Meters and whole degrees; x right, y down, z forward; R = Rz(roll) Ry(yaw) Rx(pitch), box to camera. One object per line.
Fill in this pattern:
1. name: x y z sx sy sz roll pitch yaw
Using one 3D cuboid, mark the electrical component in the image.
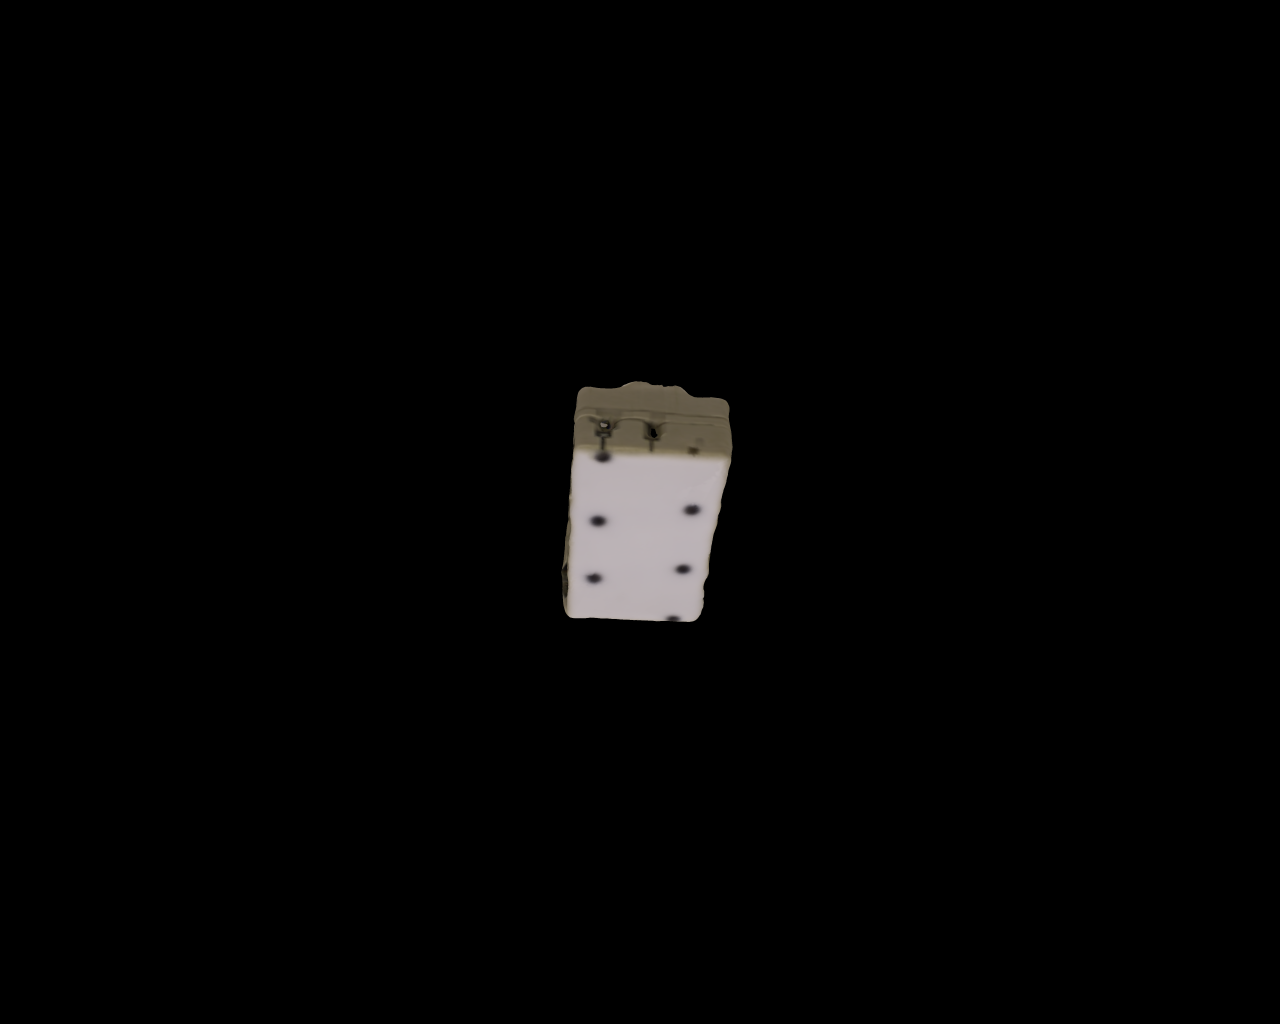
1. electrical component: 0.001 -0.003 0.650 0.089 0.062 0.150 4 -43 -4
